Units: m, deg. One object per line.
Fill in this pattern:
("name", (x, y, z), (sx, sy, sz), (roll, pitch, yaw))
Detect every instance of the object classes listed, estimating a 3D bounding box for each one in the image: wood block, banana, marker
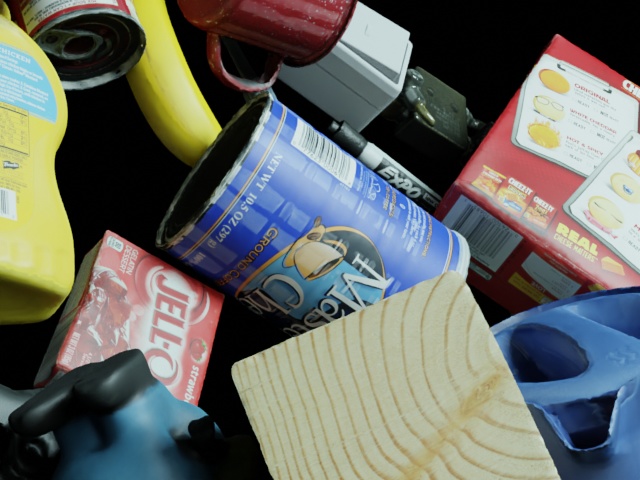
("wood block", (0.032, 0.100, 0.456), (0.090, 0.206, 0.090), (-22, 70, -5))
("banana", (-0.099, -0.117, 0.649), (0.198, 0.037, 0.069), (67, 13, 16))
("marker", (0.053, -0.043, 0.736), (0.121, 0.020, 0.020), (37, 42, -14))

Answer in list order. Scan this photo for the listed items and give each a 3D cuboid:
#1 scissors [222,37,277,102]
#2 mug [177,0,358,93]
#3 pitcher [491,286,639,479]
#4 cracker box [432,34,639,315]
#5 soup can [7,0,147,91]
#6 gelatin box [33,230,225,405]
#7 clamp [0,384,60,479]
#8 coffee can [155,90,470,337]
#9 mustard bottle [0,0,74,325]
("scissors", (-0.023, -0.087, 0.705), (0.096, 0.016, 0.202), (8, 55, -40))
("mug", (-0.039, -0.150, 0.660), (0.081, 0.117, 0.093), (9, 11, -42))
("pitcher", (0.165, 0.150, 0.558), (0.149, 0.145, 0.243), (-25, 103, -29))
("cracker box", (0.180, -0.027, 0.714), (0.164, 0.072, 0.213), (35, 45, 4))
("soup can", (-0.144, -0.145, 0.601), (0.068, 0.069, 0.102), (0, 59, -42))
("gelatin box", (-0.091, 0.048, 0.527), (0.073, 0.030, 0.089), (31, 43, -20))
("clamp", (-0.134, 0.101, 0.442), (0.171, 0.039, 0.120), (29, 54, -24))
("coffee can", (-0.004, 0.001, 0.585), (0.140, 0.103, 0.102), (35, 42, -16))
("mustard bottle", (-0.170, -0.055, 0.514), (0.096, 0.058, 0.191), (10, 53, -29))
